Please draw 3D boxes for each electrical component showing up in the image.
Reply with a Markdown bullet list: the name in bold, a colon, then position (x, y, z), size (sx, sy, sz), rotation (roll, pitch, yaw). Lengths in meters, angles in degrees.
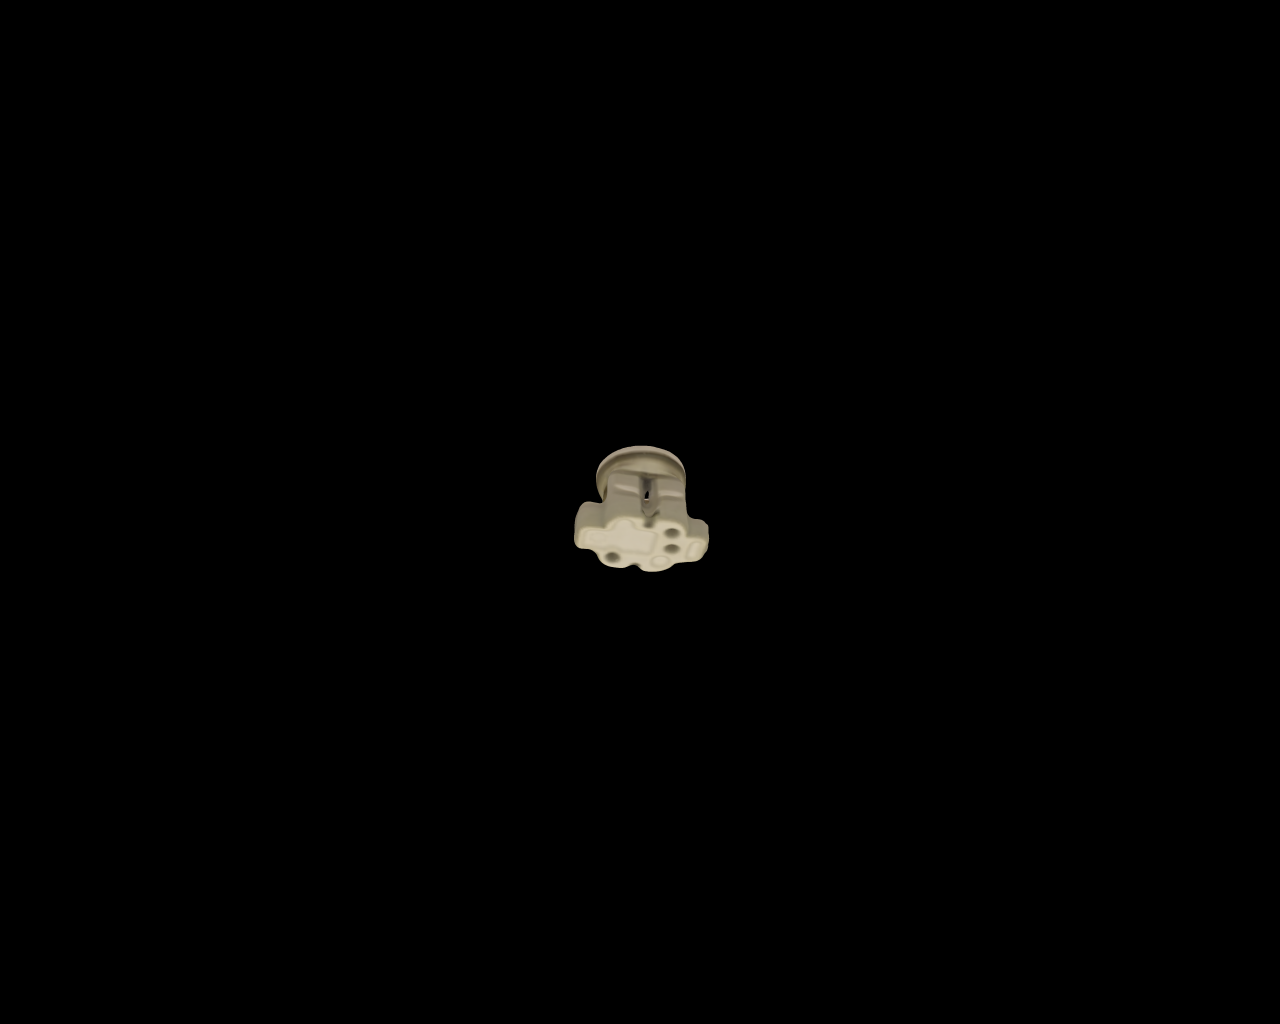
- **electrical component**: position (0.001, -0.003, 0.650), size (0.078, 0.057, 0.057), rotation (7, -39, -9)
